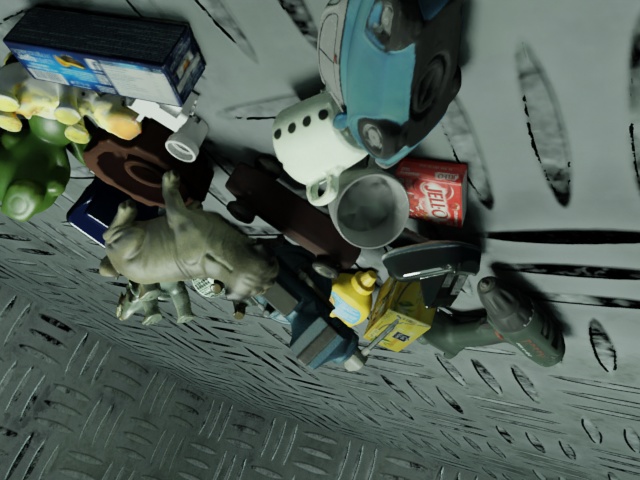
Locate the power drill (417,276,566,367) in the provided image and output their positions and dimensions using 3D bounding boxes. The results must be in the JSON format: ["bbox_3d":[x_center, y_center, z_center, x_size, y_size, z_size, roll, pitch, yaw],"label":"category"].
[{"bbox_3d":[0.247,0.124,0.823,0.232,0.086,0.207,33,146,-28],"label":"power drill"}]

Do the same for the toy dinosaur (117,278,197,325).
[{"bbox_3d":[-0.307,0.040,1.026,0.131,0.192,0.404,-11,150,-31],"label":"toy dinosaur"}]

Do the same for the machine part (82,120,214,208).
[{"bbox_3d":[-0.239,-0.105,0.761,0.179,0.056,0.179,16,157,7],"label":"machine part"}]

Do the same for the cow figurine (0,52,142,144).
[{"bbox_3d":[-0.300,-0.174,0.654,0.167,0.098,0.068,8,154,-15],"label":"cow figurine"}]

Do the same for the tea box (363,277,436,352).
[{"bbox_3d":[0.129,0.104,0.840,0.068,0.098,0.169,22,157,2],"label":"tea box"}]

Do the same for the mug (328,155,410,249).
[{"bbox_3d":[0.044,-0.058,0.593,0.081,0.109,0.107,-4,-161,-12],"label":"mug"}]

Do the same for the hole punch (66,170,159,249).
[{"bbox_3d":[-0.329,-0.048,0.878,0.092,0.116,0.142,0,145,50],"label":"hole punch"}]

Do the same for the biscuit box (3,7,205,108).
[{"bbox_3d":[-0.227,-0.195,0.566,0.203,0.063,0.059,14,155,16],"label":"biscuit box"}]

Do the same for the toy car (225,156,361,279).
[{"bbox_3d":[-0.033,-0.028,0.706,0.202,0.089,0.053,32,162,-15],"label":"toy car"}]

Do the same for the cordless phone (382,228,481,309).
[{"bbox_3d":[0.105,0.002,0.691,0.184,0.088,0.146,35,-169,26],"label":"cordless phone"}]

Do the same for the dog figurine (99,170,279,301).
[{"bbox_3d":[-0.164,0.030,0.665,0.191,0.172,0.121,42,179,28],"label":"dog figurine"}]

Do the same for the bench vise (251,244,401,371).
[{"bbox_3d":[-0.012,0.086,0.792,0.224,0.128,0.240,31,-168,1],"label":"bench vise"}]

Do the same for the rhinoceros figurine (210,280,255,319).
[{"bbox_3d":[-0.153,0.049,0.934,0.073,0.112,0.190,-25,125,5],"label":"rhinoceros figurine"}]

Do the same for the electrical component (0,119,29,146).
[{"bbox_3d":[-0.457,-0.123,0.810,0.058,0.114,0.134,7,-164,39],"label":"electrical component"}]

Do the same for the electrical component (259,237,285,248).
[{"bbox_3d":[-0.059,0.045,0.931,0.075,0.048,0.119,-6,144,46],"label":"electrical component"}]

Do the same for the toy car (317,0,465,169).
[{"bbox_3d":[0.046,-0.143,0.412,0.103,0.109,0.161,30,151,27],"label":"toy car"}]

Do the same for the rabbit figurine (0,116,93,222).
[{"bbox_3d":[-0.371,-0.125,0.737,0.121,0.170,0.159,37,-167,7],"label":"rabbit figurine"}]
